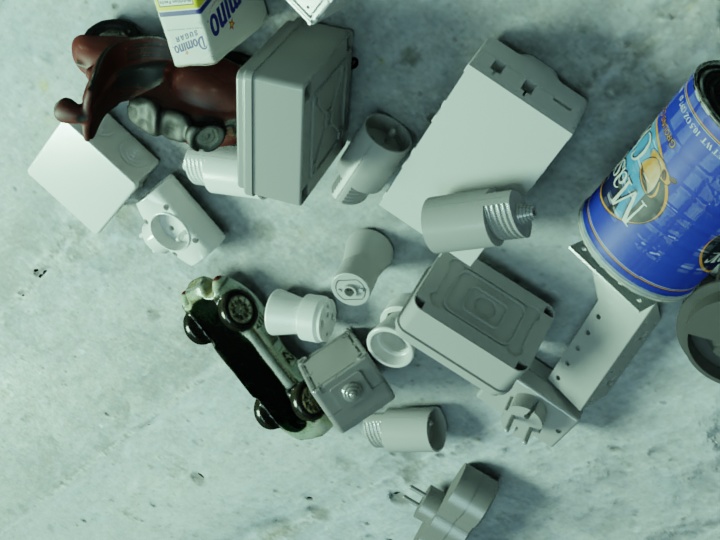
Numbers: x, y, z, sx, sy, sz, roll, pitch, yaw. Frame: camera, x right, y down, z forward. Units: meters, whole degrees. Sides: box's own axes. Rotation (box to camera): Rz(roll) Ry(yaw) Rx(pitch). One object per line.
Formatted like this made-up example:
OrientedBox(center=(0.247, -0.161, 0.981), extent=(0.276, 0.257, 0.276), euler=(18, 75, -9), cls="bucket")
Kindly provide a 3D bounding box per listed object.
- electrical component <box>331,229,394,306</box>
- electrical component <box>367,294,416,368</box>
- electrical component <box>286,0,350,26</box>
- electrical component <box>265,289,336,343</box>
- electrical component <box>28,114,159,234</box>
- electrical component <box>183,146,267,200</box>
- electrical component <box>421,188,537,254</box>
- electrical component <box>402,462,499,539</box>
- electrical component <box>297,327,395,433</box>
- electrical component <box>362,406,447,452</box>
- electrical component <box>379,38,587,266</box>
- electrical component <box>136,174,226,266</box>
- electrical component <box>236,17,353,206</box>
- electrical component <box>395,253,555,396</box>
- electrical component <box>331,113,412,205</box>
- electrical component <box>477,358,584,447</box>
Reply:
OrientedBox(center=(0.000, 0.000, 0.933), extent=(0.044, 0.065, 0.044), euler=(10, 128, 13), cls="electrical component")
OrientedBox(center=(0.036, 0.054, 0.963), extent=(0.045, 0.055, 0.045), euler=(14, 129, 18), cls="electrical component")
OrientedBox(center=(-0.038, -0.239, 0.785), extent=(0.096, 0.061, 0.062), euler=(46, 131, 0), cls="electrical component")
OrientedBox(center=(-0.055, 0.043, 1.009), extent=(0.055, 0.045, 0.045), euler=(8, 127, 21), cls="electrical component")
OrientedBox(center=(-0.247, -0.096, 1.000), extent=(0.100, 0.048, 0.100), euler=(43, 131, -8), cls="electrical component")
OrientedBox(center=(-0.119, -0.088, 0.945), extent=(0.081, 0.043, 0.043), euler=(9, 127, 21), cls="electrical component")
OrientedBox(center=(0.091, -0.038, 0.791), extent=(0.081, 0.043, 0.043), euler=(-6, 120, 30), cls="electrical component")
OrientedBox(center=(0.078, 0.241, 1.083), extent=(0.074, 0.052, 0.138), euler=(30, 132, 4), cls="electrical component")
OrientedBox(center=(-0.010, 0.106, 0.991), extent=(0.062, 0.096, 0.061), euler=(-34, 109, -3), cls="electrical component")
OrientedBox(center=(0.039, 0.155, 1.046), extent=(0.081, 0.043, 0.043), euler=(-6, 121, 30), cls="electrical component")
OrientedBox(center=(0.093, -0.090, 0.824), extent=(0.089, 0.061, 0.150), euler=(34, 132, 0), cls="electrical component")
OrientedBox(center=(-0.179, -0.039, 1.011), extent=(0.079, 0.044, 0.077), euler=(-29, 108, 39), cls="electrical component")
OrientedBox(center=(-0.050, -0.124, 0.840), extent=(0.056, 0.108, 0.108), euler=(15, 129, 13), cls="electrical component")
OrientedBox(center=(0.095, 0.044, 0.907), extent=(0.113, 0.078, 0.057), euler=(32, 146, 2), cls="electrical component")
OrientedBox(center=(0.005, -0.085, 0.885), extent=(0.043, 0.043, 0.081), euler=(35, 132, -1), cls="electrical component")
OrientedBox(center=(0.147, 0.122, 0.945), extent=(0.083, 0.075, 0.047), euler=(34, 132, 0), cls="electrical component")
